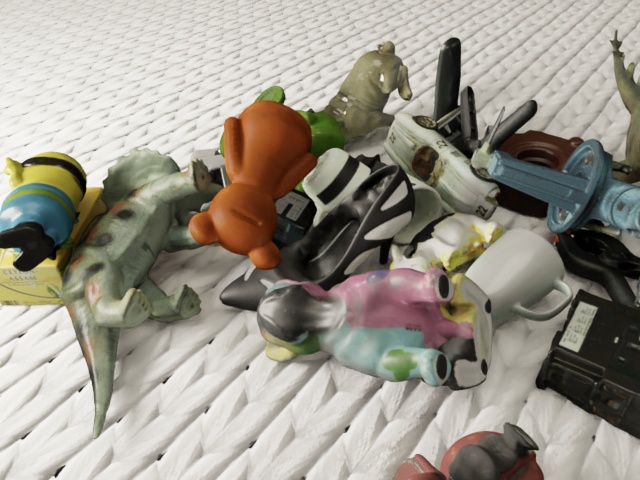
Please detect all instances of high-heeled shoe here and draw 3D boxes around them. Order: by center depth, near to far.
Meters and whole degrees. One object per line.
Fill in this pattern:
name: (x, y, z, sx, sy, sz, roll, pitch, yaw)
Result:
high-heeled shoe: (-0.001, -0.002, 0.626, 0.249, 0.145, 0.086, -16, 40, -18)

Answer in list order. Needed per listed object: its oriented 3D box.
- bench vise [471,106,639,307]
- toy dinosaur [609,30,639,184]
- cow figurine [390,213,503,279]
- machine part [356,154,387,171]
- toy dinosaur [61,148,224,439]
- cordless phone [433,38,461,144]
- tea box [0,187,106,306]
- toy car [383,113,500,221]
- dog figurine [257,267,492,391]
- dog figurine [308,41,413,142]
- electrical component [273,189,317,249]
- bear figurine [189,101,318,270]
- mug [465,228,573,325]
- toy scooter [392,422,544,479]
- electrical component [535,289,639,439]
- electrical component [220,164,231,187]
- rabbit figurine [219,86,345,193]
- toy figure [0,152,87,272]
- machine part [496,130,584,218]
bench vise: (0.296, -0.055, 0.622, 0.241, 0.128, 0.224, 20, 27, 4)
toy dinosaur: (0.462, -0.128, 0.711, 0.105, 0.198, 0.472, 0, 41, -1)
cow figurine: (0.135, 0.018, 0.652, 0.167, 0.068, 0.098, -25, 38, -30)
machine part: (0.099, -0.097, 0.822, 0.139, 0.039, 0.084, 24, 41, 31)
toy dinosaur: (-0.231, 0.023, 0.643, 0.192, 0.131, 0.405, -5, 43, 29)
cordless phone: (0.184, -0.205, 0.830, 0.089, 0.184, 0.146, 23, 46, 34)
tea box: (-0.347, 0.003, 0.703, 0.098, 0.068, 0.170, -3, 38, 1)
toy car: (0.165, -0.100, 0.740, 0.056, 0.073, 0.202, -16, 53, -34)
dog figurine: (0.044, 0.086, 0.549, 0.219, 0.191, 0.108, -3, 75, 36)
dog figurine: (0.046, -0.235, 0.897, 0.190, 0.172, 0.121, -20, 31, -30)
electrical component: (-0.052, -0.021, 0.717, 0.075, 0.047, 0.119, 27, 42, 8)
bear figurine: (-0.077, -0.062, 0.643, 0.120, 0.132, 0.196, 19, 75, -11)
mug: (0.215, 0.054, 0.603, 0.107, 0.080, 0.110, -33, 52, -16)
toy scooter: (0.101, 0.188, 0.394, 0.184, 0.135, 0.075, -24, 42, -25)
electrical component: (0.297, 0.122, 0.524, 0.134, 0.058, 0.115, 25, 49, 30)
electrical component: (-0.108, -0.067, 0.756, 0.045, 0.102, 0.078, -11, 74, -1)
rabbit figurine: (-0.062, -0.155, 0.793, 0.170, 0.121, 0.159, 3, 54, -14)
toy figure: (-0.327, -0.039, 0.639, 0.089, 0.082, 0.180, -3, 34, -19)
machine part: (0.322, -0.104, 0.802, 0.179, 0.056, 0.179, -3, 39, 2)
